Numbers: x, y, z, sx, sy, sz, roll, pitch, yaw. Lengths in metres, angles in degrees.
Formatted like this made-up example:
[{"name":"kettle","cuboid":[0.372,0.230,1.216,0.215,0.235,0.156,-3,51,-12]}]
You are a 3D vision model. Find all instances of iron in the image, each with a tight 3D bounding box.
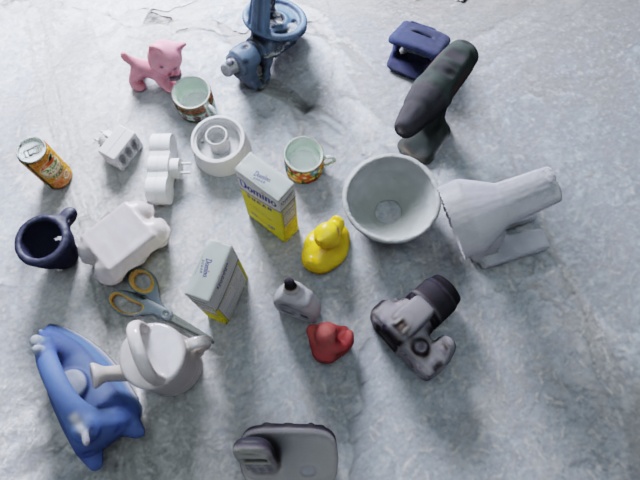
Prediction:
[{"name":"iron","cuboid":[-0.384,0.219,0.878,0.119,0.141,0.258,-37,73,-10]}]

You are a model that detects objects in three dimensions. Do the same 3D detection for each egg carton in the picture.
[{"name":"egg carton","cuboid":[-0.338,0.003,0.991,0.150,0.069,0.107,-42,74,-12]}]

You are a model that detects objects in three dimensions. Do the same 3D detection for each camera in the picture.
[{"name":"camera","cuboid":[0.170,0.129,0.913,0.137,0.101,0.143,-40,74,-11]}]

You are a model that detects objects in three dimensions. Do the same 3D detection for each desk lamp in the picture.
[{"name":"desk lamp","cuboid":[0.280,-0.037,0.908,0.203,0.213,0.118,-17,71,-4]}]

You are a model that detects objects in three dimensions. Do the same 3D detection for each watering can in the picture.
[{"name":"watering can","cuboid":[-0.254,0.180,0.859,0.173,0.194,0.100,-40,74,-11]}]

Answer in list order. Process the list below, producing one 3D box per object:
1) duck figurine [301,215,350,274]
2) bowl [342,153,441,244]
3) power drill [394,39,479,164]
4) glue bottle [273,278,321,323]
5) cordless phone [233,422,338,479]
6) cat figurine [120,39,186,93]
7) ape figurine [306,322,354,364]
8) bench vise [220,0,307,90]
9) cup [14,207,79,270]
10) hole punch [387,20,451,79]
[{"name":"duck figurine","cuboid":[0.009,0.003,0.970,0.077,0.086,0.105,33,75,13]},{"name":"bowl","cuboid":[0.123,-0.062,0.996,0.167,0.075,0.167,-1,70,2]},{"name":"power drill","cuboid":[0.188,-0.220,0.979,0.075,0.208,0.230,30,74,12]},{"name":"glue bottle","cuboid":[-0.039,0.088,0.896,0.078,0.173,0.037,20,72,9]},{"name":"cordless phone","cuboid":[-0.049,0.305,0.813,0.147,0.185,0.094,-4,70,1]},{"name":"cat figurine","cuboid":[-0.312,-0.340,1.086,0.127,0.118,0.067,2,70,3]},{"name":"ape figurine","cuboid":[0.013,0.156,0.913,0.077,0.092,0.076,29,74,12]},{"name":"bench vise","cuboid":[-0.097,-0.387,1.041,0.121,0.220,0.207,19,72,9]},{"name":"cup","cuboid":[-0.447,0.003,0.981,0.091,0.095,0.118,32,75,12]},{"name":"hole punch","cuboid":[0.188,-0.375,1.096,0.108,0.091,0.101,24,73,10]}]
